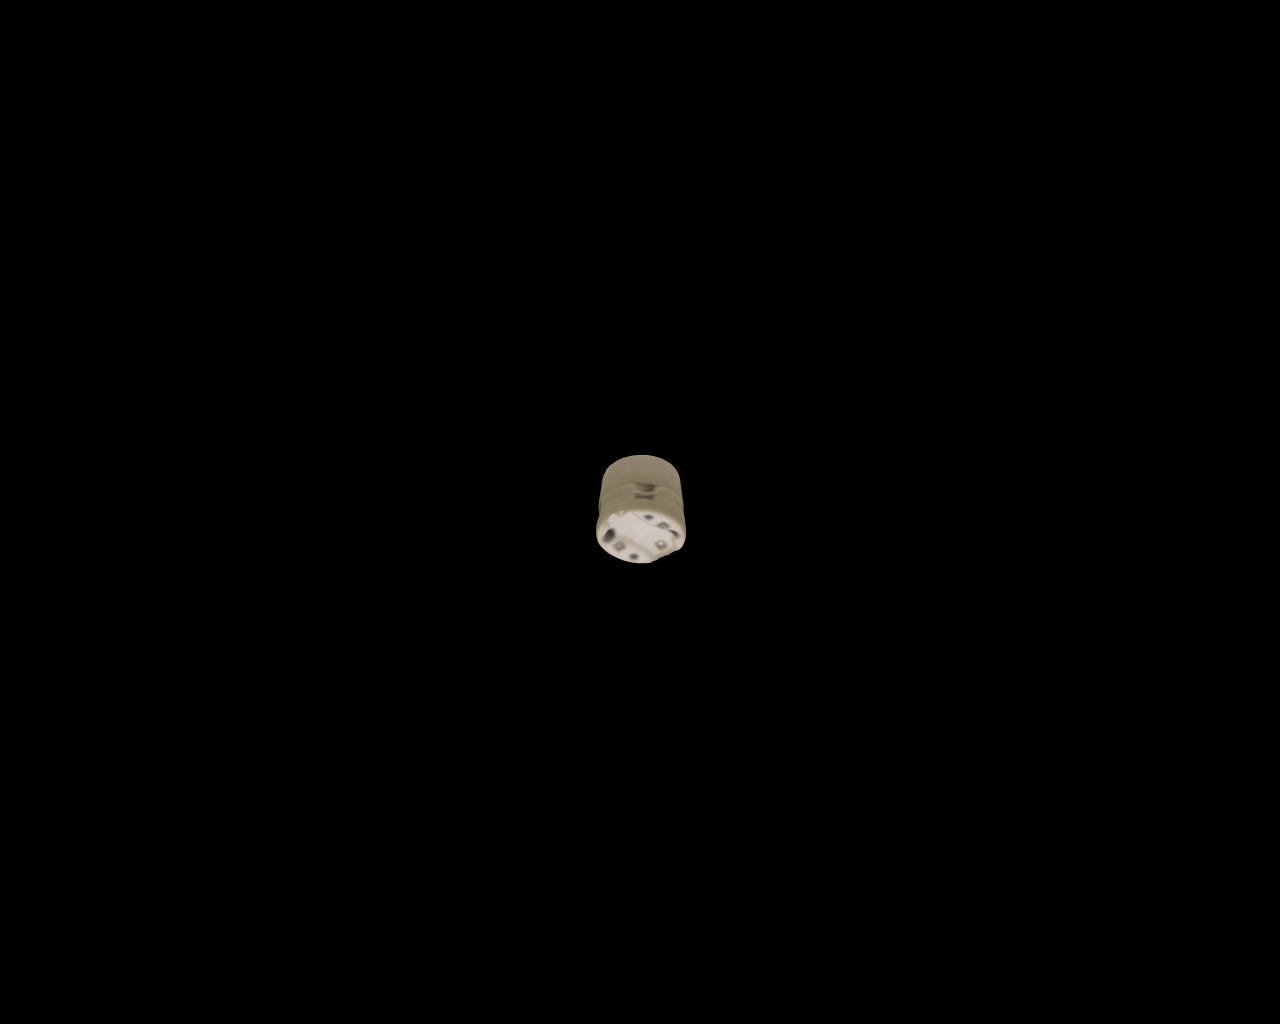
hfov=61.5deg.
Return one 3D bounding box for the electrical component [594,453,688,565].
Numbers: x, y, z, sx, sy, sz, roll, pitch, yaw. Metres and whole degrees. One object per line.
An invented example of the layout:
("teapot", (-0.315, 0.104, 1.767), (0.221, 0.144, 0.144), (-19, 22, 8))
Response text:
("electrical component", (0.001, -0.003, 0.650), (0.055, 0.047, 0.055), (0, -39, 0))
